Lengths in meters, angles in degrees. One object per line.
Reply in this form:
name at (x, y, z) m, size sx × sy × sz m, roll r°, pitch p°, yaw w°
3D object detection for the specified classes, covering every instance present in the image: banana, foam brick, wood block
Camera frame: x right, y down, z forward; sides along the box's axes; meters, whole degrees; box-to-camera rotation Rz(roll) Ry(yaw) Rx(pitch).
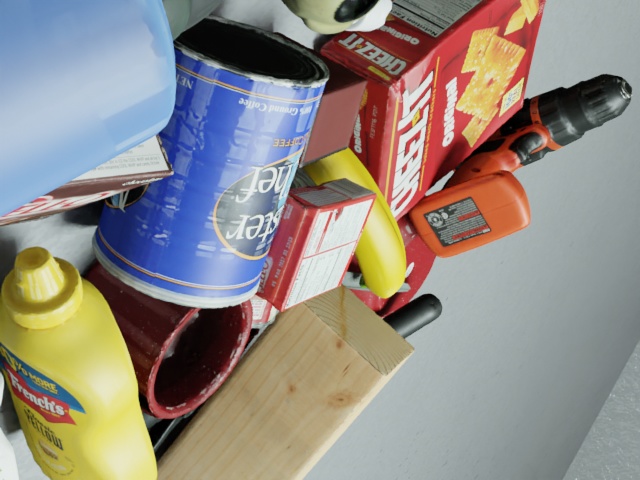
banana at (0.024, -0.016, 0.783) m, size 0.037 × 0.070 × 0.197 m, roll -52°, pitch 138°, yaw -28°
foam brick at (-0.021, -0.090, 0.673) m, size 0.051 × 0.078 × 0.053 m, roll -28°, pitch 143°, yaw -48°
wood block at (-0.034, 0.137, 0.817) m, size 0.206 × 0.090 × 0.090 m, roll -52°, pitch 169°, yaw 17°

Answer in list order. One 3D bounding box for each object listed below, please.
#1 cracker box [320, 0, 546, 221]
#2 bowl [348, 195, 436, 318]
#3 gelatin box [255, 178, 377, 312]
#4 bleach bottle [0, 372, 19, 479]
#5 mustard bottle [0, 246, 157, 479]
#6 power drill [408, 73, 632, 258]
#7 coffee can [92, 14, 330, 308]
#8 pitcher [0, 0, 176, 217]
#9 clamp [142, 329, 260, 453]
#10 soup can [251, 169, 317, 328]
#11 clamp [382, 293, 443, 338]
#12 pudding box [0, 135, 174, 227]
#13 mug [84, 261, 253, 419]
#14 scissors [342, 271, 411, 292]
cracker box at (0.090, -0.124, 0.837) m, size 0.213 × 0.072 × 0.164 m, roll -42°, pitch 151°, yaw -31°
bowl at (0.059, 0.016, 0.958) m, size 0.161 × 0.055 × 0.162 m, roll -41°, pitch 149°, yaw -32°
gelatin box at (-0.005, 0.001, 0.695) m, size 0.089 × 0.030 × 0.073 m, roll -18°, pitch 133°, yaw -61°
bleach bottle at (-0.212, 0.153, 0.615) m, size 0.102 × 0.068 × 0.251 m, roll -29°, pitch 139°, yaw -49°
mustard bottle at (-0.144, 0.074, 0.606) m, size 0.058 × 0.096 × 0.192 m, roll -40°, pitch 149°, yaw -31°
power drill at (0.168, -0.067, 0.917) m, size 0.185 × 0.057 × 0.187 m, roll -25°, pitch -165°, yaw 39°
coffee can at (-0.064, -0.047, 0.611) m, size 0.102 × 0.103 × 0.140 m, roll -16°, pitch 132°, yaw -55°
pitcher at (-0.175, -0.046, 0.323) m, size 0.242 × 0.145 × 0.149 m, roll -28°, pitch 155°, yaw -21°
clamp at (-0.108, 0.110, 0.772) m, size 0.171 × 0.039 × 0.120 m, roll -51°, pitch 172°, yaw -22°
soup can at (-0.048, 0.001, 0.733) m, size 0.068 × 0.069 × 0.102 m, roll -15°, pitch 131°, yaw -55°
clamp at (0.006, 0.115, 0.938) m, size 0.209 × 0.036 × 0.165 m, roll -19°, pitch 160°, yaw -38°
pudding box at (-0.138, -0.031, 0.502) m, size 0.113 × 0.090 × 0.039 m, roll -22°, pitch 96°, yaw -64°
mug at (-0.105, 0.062, 0.682) m, size 0.093 × 0.082 × 0.117 m, roll -30°, pitch 142°, yaw -45°
scissors at (0.007, 0.013, 0.846) m, size 0.201 × 0.016 × 0.096 m, roll -9°, pitch 118°, yaw -38°
